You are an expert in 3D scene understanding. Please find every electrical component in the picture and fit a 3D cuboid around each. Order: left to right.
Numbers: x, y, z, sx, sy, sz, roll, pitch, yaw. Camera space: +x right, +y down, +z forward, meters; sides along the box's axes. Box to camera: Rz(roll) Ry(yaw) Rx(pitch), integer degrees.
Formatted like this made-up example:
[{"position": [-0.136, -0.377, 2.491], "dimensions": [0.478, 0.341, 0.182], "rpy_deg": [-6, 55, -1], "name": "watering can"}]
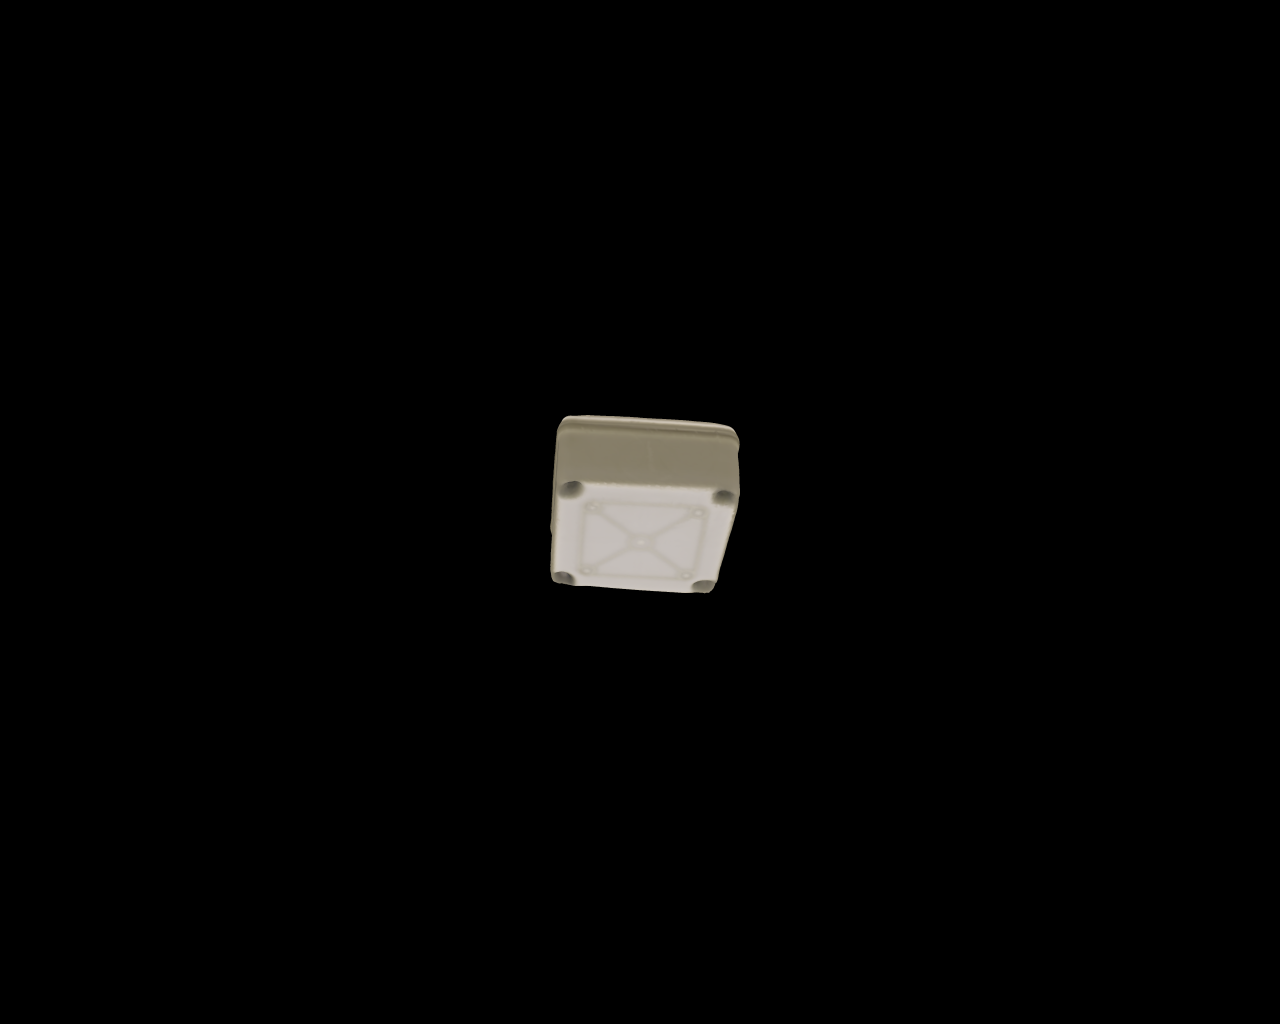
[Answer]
[{"position": [0.001, -0.003, 0.650], "dimensions": [0.109, 0.056, 0.108], "rpy_deg": [4, -39, -4], "name": "electrical component"}]
